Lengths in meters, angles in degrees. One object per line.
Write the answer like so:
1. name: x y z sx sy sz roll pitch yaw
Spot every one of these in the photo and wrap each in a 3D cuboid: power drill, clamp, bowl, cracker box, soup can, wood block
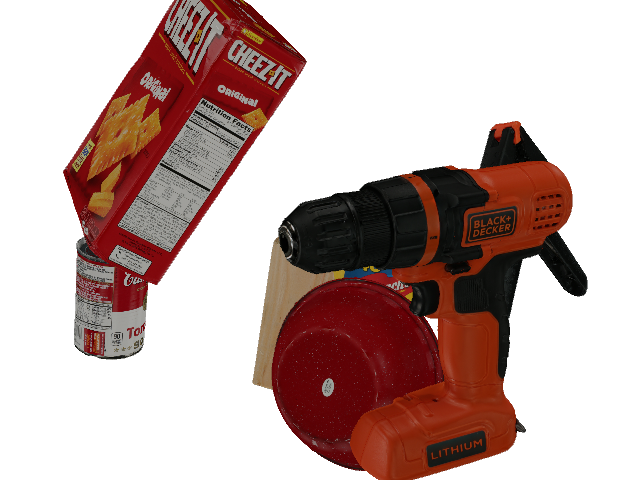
1. power drill: 0.060 0.049 0.628 0.184 0.188 0.057 -9 28 -24
2. clamp: 0.166 -0.012 0.906 0.120 0.171 0.039 -27 11 -39
3. bowl: 0.017 0.113 0.862 0.162 0.162 0.055 0 3 30
4. cracker box: -0.119 -0.096 0.862 0.072 0.214 0.164 28 14 -30
5. soup can: -0.196 0.052 1.000 0.068 0.102 0.068 6 21 -3
6. wood block: -0.024 0.095 1.434 0.090 0.206 0.090 14 20 13

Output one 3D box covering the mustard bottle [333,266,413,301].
1. mustard bottle: 0.060 0.041 1.074 0.096 0.192 0.058 3 16 -7
